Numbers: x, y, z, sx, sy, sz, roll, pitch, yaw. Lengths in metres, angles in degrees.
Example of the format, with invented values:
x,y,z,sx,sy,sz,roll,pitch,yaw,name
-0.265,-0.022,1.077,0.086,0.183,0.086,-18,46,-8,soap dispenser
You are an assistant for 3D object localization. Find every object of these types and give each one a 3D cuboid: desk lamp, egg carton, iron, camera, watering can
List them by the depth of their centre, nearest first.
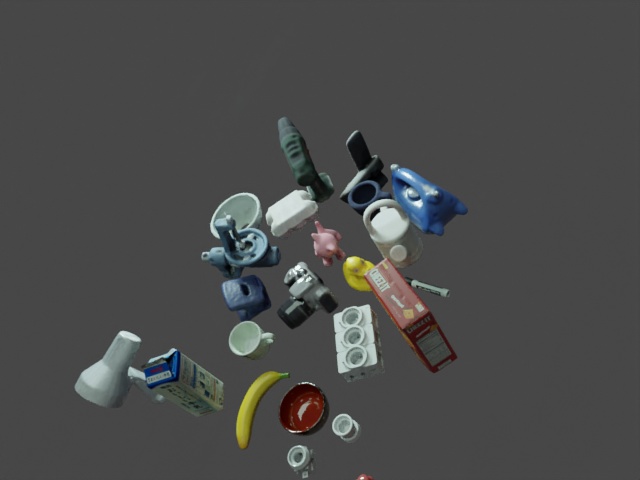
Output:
x,y,z,sx,sy,sz,roll,pitch,yaw,name
0.170,-0.021,1.339,0.101,0.195,0.172,-40,46,-3,watering can
-0.050,0.140,1.408,0.137,0.101,0.142,-42,46,-5,camera
0.237,-0.125,1.418,0.119,0.142,0.257,-42,46,-4,iron
-0.465,0.330,1.423,0.117,0.214,0.203,26,72,41,desk lamp
-0.078,-0.072,1.610,0.150,0.070,0.107,-34,46,2,egg carton

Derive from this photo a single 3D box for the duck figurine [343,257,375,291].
x,y,z,sx,sy,sz,roll,pitch,yaw,name
0.091,0.071,1.389,0.104,0.086,0.077,28,73,41,duck figurine

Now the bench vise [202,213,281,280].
x,y,z,sx,sy,sz,roll,pitch,yaw,name
-0.237,0.024,1.523,0.207,0.220,0.121,-26,47,10,bench vise

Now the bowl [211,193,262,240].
x,y,z,sx,sy,sz,roll,pitch,yaw,name
-0.232,-0.052,1.682,0.167,0.075,0.167,-16,49,19,bowl

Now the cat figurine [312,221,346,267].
x,y,z,sx,sy,sz,roll,pitch,yaw,name
0.013,0.005,1.464,0.067,0.118,0.127,-26,47,10,cat figurine

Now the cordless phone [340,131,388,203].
x,y,z,sx,sy,sz,roll,pitch,yaw,name
0.092,-0.191,1.524,0.093,0.186,0.148,23,70,40,cordless phone

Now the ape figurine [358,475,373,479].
x,y,z,sx,sy,sz,roll,pitch,yaw,name
0.088,0.475,1.073,0.076,0.092,0.077,-27,47,10,ape figurine

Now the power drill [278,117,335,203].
x,y,z,sx,sy,sz,roll,pitch,yaw,name
-0.042,-0.211,1.601,0.075,0.209,0.229,-28,46,8,power drill

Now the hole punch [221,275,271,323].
x,y,z,sx,sy,sz,roll,pitch,yaw,name
-0.193,0.143,1.496,0.101,0.091,0.108,-33,46,4,hole punch

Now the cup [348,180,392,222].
x,y,z,sx,sy,sz,roll,pitch,yaw,name
0.142,-0.093,1.481,0.117,0.095,0.092,1,57,31,cup
